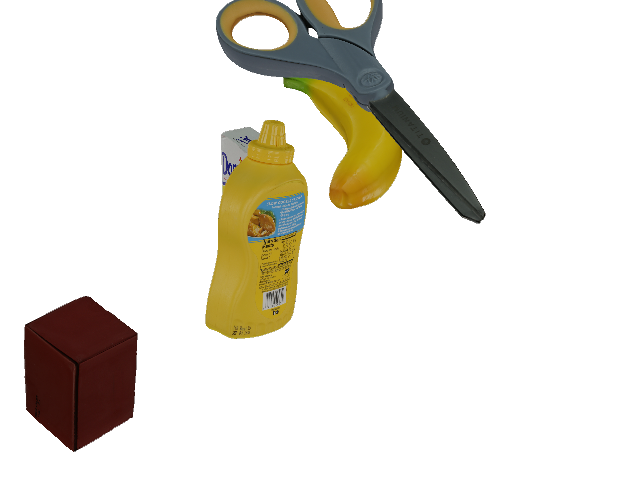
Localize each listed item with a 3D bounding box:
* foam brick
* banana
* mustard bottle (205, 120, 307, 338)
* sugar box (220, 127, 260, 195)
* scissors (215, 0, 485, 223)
[{"bbox_3d":[-0.157,0.086,0.696,0.053,0.078,0.051,32,40,28],"label":"foam brick"},{"bbox_3d":[0.022,-0.070,0.743,0.069,0.037,0.198,-6,30,-10],"label":"banana"},{"bbox_3d":[-0.053,-0.013,0.955,0.058,0.192,0.096,21,22,35],"label":"mustard bottle"},{"bbox_3d":[-0.077,-0.031,1.214,0.048,0.176,0.093,-15,28,-25],"label":"sugar box"},{"bbox_3d":[0.005,-0.073,0.513,0.096,0.202,0.016,-15,-39,1],"label":"scissors"}]
